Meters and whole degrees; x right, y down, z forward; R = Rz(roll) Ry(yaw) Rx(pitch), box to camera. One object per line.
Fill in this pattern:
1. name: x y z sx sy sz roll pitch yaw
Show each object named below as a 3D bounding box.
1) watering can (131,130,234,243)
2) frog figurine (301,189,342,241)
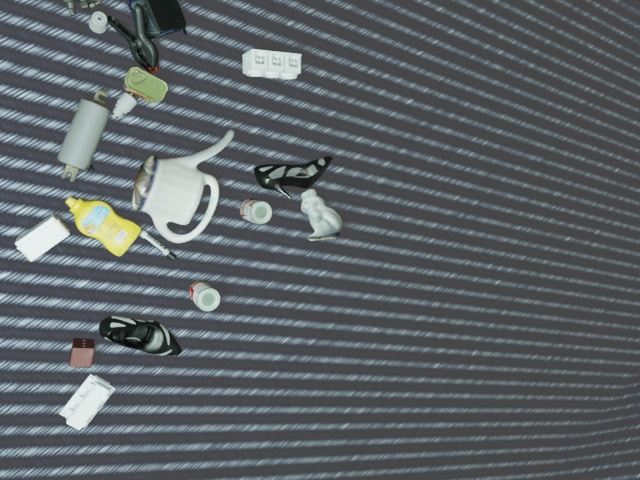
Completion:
1. watering can: -0.374 -0.168 1.401 0.223 0.104 0.348 19 87 -26
2. frog figurine: 0.005 -0.080 1.592 0.138 0.122 0.159 -5 90 -58
